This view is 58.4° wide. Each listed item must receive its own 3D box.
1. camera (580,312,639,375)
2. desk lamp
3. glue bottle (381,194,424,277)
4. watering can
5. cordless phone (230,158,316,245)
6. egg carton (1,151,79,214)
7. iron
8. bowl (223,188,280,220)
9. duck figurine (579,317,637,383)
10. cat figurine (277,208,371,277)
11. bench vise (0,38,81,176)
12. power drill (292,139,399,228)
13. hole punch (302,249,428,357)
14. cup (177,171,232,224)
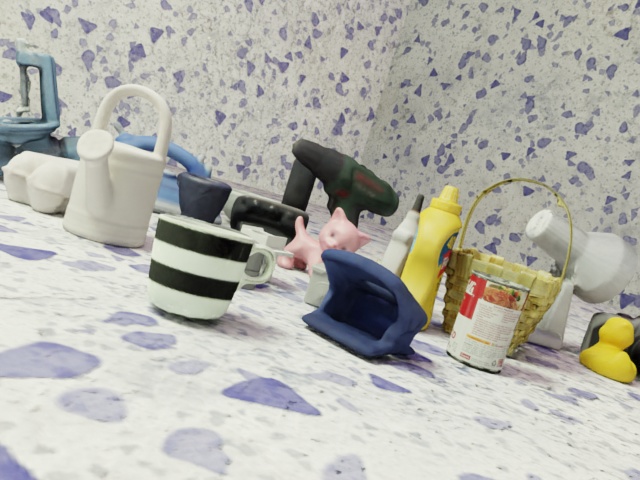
[{"bbox_3d":[0.514,0.168,0.913,0.143,0.101,0.137,18,6,9],"label":"camera"},{"bbox_3d":[0.394,0.068,0.951,0.203,0.213,0.117,16,6,-13],"label":"desk lamp"},{"bbox_3d":[0.122,0.015,0.843,0.037,0.173,0.078,20,6,26],"label":"glue bottle"},{"bbox_3d":[-0.242,-0.095,0.705,0.101,0.194,0.172,15,6,-20],"label":"watering can"},{"bbox_3d":[-0.084,-0.081,1.092,0.148,0.185,0.094,16,6,-15],"label":"cordless phone"},{"bbox_3d":[-0.356,-0.076,0.805,0.107,0.069,0.151,20,6,22],"label":"egg carton"},{"bbox_3d":[-0.295,-0.125,1.101,0.259,0.141,0.118,15,6,-26],"label":"iron"},{"bbox_3d":[-0.148,-0.060,1.256,0.167,0.075,0.167,17,6,-1],"label":"bowl"},{"bbox_3d":[0.440,0.159,0.856,0.077,0.086,0.105,18,6,9],"label":"duck figurine"},{"bbox_3d":[0.008,0.003,0.896,0.127,0.118,0.067,20,6,26],"label":"cat figurine"},{"bbox_3d":[-0.446,-0.195,0.924,0.121,0.220,0.208,21,7,33],"label":"bench vise"},{"bbox_3d":[0.028,-0.053,1.034,0.230,0.208,0.075,14,6,-27],"label":"power drill"},{"bbox_3d":[0.050,0.062,0.590,0.108,0.091,0.101,22,7,39],"label":"hole punch"},{"bbox_3d":[-0.217,-0.065,0.990,0.117,0.095,0.092,21,7,34],"label":"cup"}]
